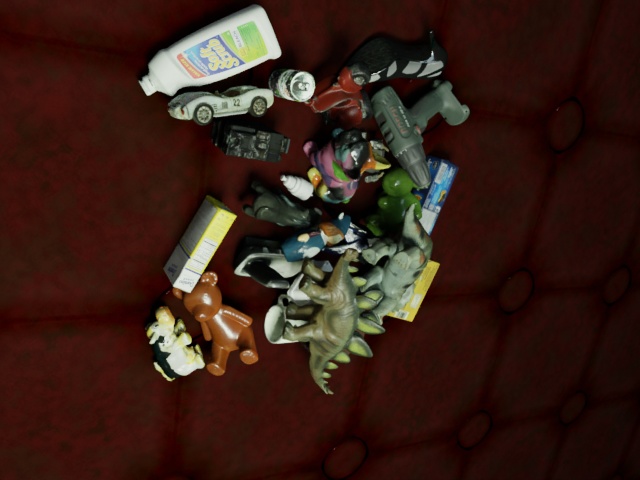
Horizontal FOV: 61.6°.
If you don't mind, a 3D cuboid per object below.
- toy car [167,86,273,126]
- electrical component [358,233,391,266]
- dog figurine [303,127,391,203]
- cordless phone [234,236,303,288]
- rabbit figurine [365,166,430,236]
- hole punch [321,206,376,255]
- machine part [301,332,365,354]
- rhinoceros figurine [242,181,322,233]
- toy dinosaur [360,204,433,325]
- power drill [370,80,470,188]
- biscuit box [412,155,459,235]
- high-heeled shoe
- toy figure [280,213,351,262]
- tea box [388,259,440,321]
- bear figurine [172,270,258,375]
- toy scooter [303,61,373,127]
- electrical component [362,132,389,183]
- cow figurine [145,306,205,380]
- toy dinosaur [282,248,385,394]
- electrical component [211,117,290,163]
[{"bbox_3d":[-0.178,-0.248,0.977,0.202,0.074,0.056,-18,119,-37],"label":"toy car"},{"bbox_3d":[0.109,0.019,1.277,0.119,0.048,0.074,-15,116,-25],"label":"electrical component"},{"bbox_3d":[0.057,-0.140,1.082,0.108,0.219,0.191,-22,118,-16],"label":"dog figurine"},{"bbox_3d":[-0.084,0.061,1.106,0.146,0.184,0.088,7,102,-30],"label":"cordless phone"},{"bbox_3d":[0.187,-0.099,1.211,0.159,0.121,0.170,-48,148,-30],"label":"rabbit figurine"},{"bbox_3d":[0.052,-0.008,1.185,0.116,0.142,0.092,24,96,-12],"label":"hole punch"},{"bbox_3d":[0.039,0.214,1.313,0.179,0.056,0.179,-11,114,-26],"label":"machine part"},{"bbox_3d":[-0.070,-0.060,1.106,0.190,0.112,0.073,18,96,-52],"label":"rhinoceros figurine"},{"bbox_3d":[0.175,0.046,1.161,0.192,0.131,0.404,-34,161,-42],"label":"toy dinosaur"},{"bbox_3d":[0.227,-0.246,1.174,0.207,0.086,0.232,-33,88,-19],"label":"power drill"},{"bbox_3d":[0.260,-0.101,1.302,0.059,0.063,0.202,15,101,-32],"label":"biscuit box"},{"bbox_3d":[0.159,-0.363,1.156,0.249,0.086,0.145,-23,155,3],"label":"high-heeled shoe"},{"bbox_3d":[-0.003,-0.004,1.081,0.154,0.064,0.057,-24,95,-7],"label":"toy figure"},{"bbox_3d":[0.218,0.111,1.361,0.098,0.068,0.169,21,98,-34],"label":"tea box"},{"bbox_3d":[-0.217,0.167,1.112,0.120,0.132,0.195,-21,129,12],"label":"bear figurine"},{"bbox_3d":[0.035,-0.277,1.072,0.135,0.075,0.183,-22,162,0],"label":"toy scooter"},{"bbox_3d":[0.112,-0.178,1.176,0.045,0.078,0.102,-40,145,-64],"label":"electrical component"},{"bbox_3d":[-0.316,0.215,1.115,0.098,0.068,0.167,-29,120,-7],"label":"cow figurine"},{"bbox_3d":[0.023,0.180,1.114,0.199,0.105,0.470,16,134,-3],"label":"toy dinosaur"},{"bbox_3d":[-0.129,-0.191,1.021,0.134,0.115,0.058,3,112,-30],"label":"electrical component"}]
